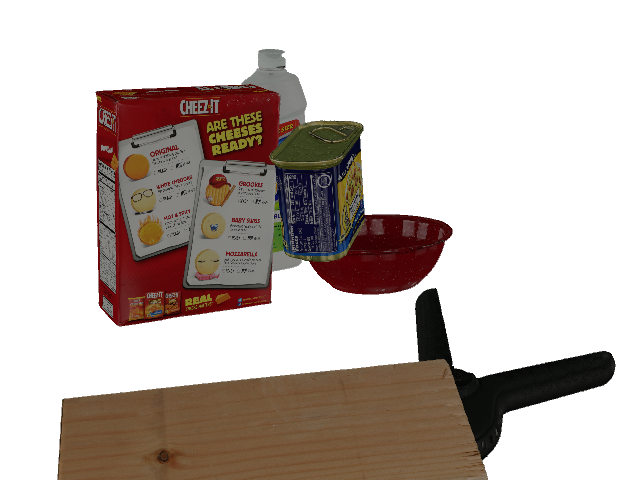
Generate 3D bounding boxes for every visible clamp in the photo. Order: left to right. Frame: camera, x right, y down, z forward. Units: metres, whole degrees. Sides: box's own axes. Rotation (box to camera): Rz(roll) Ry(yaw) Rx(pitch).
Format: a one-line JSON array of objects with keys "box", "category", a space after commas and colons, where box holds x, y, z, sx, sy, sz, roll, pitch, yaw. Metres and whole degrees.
[{"box": [0.091, 0.106, 0.770, 0.165, 0.036, 0.209, 24, 40, 36], "category": "clamp"}]

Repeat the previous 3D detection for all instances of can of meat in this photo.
[{"box": [0.001, -0.040, 0.848, 0.057, 0.084, 0.102, 2, 24, 16], "category": "can of meat"}]

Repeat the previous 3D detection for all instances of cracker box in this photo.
[{"box": [-0.128, -0.037, 1.019, 0.163, 0.214, 0.072, -7, 19, -30], "category": "cracker box"}]

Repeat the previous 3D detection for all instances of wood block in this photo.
[{"box": [-0.027, 0.132, 0.560, 0.206, 0.090, 0.091, -5, 38, -7], "category": "wood block"}]

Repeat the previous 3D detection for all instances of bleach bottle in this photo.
[{"box": [-0.066, -0.091, 1.220, 0.102, 0.251, 0.068, -7, 21, -26], "category": "bleach bottle"}]

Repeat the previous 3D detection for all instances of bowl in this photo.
[{"box": [0.055, 0.016, 1.086, 0.162, 0.055, 0.162, -3, 13, 1], "category": "bowl"}]
